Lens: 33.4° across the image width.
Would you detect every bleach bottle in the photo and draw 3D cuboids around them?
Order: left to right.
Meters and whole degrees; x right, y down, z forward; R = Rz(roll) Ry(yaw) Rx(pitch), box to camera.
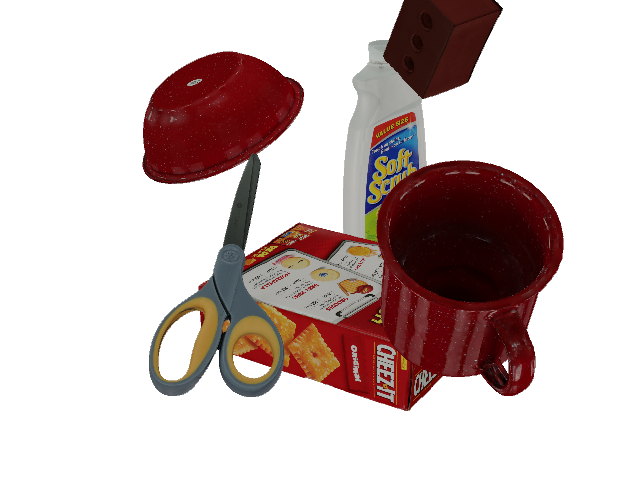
[{"bbox_3d":[0.066,-0.094,1.181,0.102,0.251,0.068,-10,24,-12],"label":"bleach bottle"}]

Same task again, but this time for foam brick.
[{"bbox_3d":[0.090,-0.155,0.798,0.051,0.053,0.078,-26,-26,-31],"label":"foam brick"}]

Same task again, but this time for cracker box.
[{"bbox_3d":[0.024,0.062,0.958,0.214,0.072,0.163,15,29,29],"label":"cracker box"}]

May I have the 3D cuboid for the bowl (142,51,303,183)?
[{"bbox_3d":[-0.099,-0.120,0.950,0.162,0.055,0.162,-20,33,13],"label":"bowl"}]

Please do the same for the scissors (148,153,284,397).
[{"bbox_3d":[-0.047,0.026,0.730,0.096,0.201,0.016,21,-33,11],"label":"scissors"}]

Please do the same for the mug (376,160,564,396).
[{"bbox_3d":[0.078,0.028,0.554,0.093,0.117,0.081,-19,-33,-14],"label":"mug"}]
